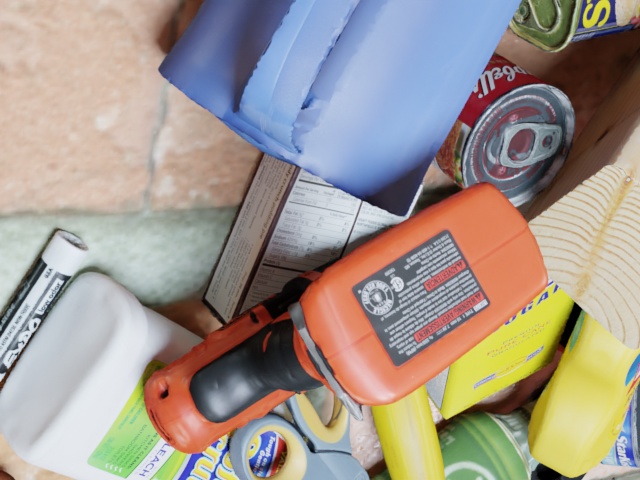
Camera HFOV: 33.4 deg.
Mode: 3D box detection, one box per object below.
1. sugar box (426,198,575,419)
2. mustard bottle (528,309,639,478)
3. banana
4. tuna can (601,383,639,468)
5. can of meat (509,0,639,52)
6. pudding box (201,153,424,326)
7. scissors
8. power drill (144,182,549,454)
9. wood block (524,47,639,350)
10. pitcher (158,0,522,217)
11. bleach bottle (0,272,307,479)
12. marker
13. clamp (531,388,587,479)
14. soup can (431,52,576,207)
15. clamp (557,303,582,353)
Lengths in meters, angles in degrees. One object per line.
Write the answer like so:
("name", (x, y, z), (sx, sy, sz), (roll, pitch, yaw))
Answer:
("sugar box", (0.113, 0.039, 0.658), (0.093, 0.048, 0.176), (-26, 152, -16))
("mustard bottle", (0.188, 0.058, 0.676), (0.096, 0.058, 0.192), (-41, 152, -44))
("banana", (0.054, 0.102, 0.676), (0.037, 0.070, 0.198), (-18, 103, -14))
("tuna can", (0.228, 0.127, 0.802), (0.086, 0.034, 0.086), (-1, 91, -64))
("can of meat", (0.155, -0.161, 0.583), (0.083, 0.057, 0.102), (-15, 127, -28))
("pudding box", (-0.004, 0.001, 0.600), (0.089, 0.039, 0.113), (11, 111, -37))
("scissors", (0.004, 0.150, 0.634), (0.096, 0.016, 0.201), (-39, 124, -32))
("power drill", (0.020, 0.032, 0.493), (0.184, 0.188, 0.057), (-33, 90, -28))
("wood block", (0.200, -0.054, 0.571), (0.205, 0.090, 0.091), (-50, -178, -34))
("pitcher", (0.040, -0.140, 0.468), (0.144, 0.149, 0.243), (23, 102, -40))
("bleach bottle", (-0.059, 0.111, 0.622), (0.250, 0.068, 0.102), (33, 92, -45))
("marker", (-0.158, 0.049, 0.545), (0.020, 0.020, 0.121), (27, 102, -41))
("clamp", (0.159, 0.196, 0.831), (0.164, 0.036, 0.210), (-8, 121, -27))
("soup can", (0.075, -0.069, 0.560), (0.068, 0.102, 0.068), (-16, 126, -23))
("clamp", (0.202, 0.007, 0.734), (0.120, 0.039, 0.171), (-18, 136, -27))
